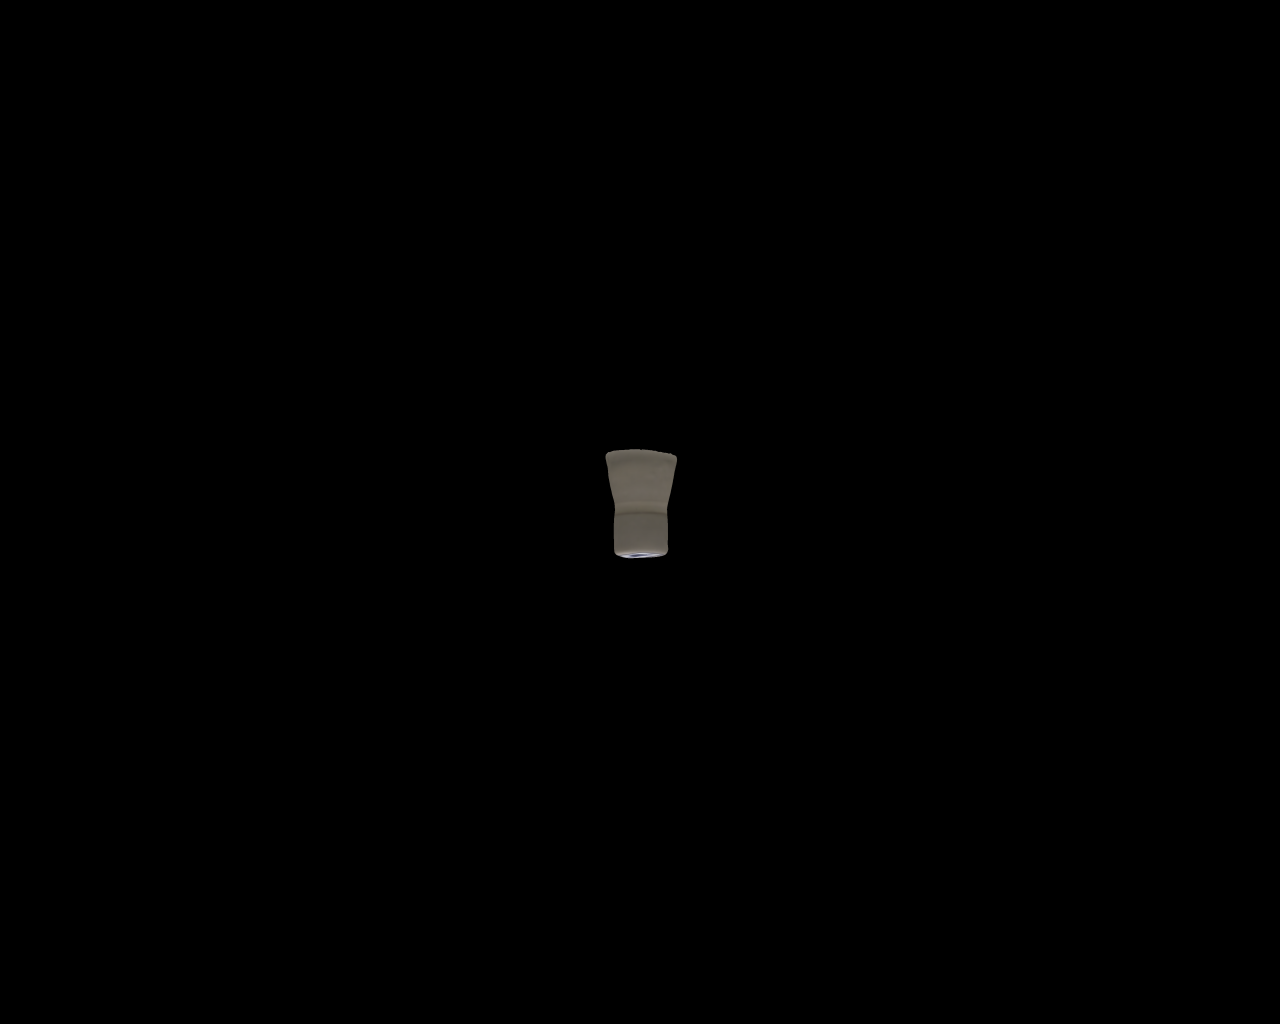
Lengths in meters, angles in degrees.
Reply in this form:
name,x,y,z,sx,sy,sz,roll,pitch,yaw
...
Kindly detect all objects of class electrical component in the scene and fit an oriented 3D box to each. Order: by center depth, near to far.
name,x,y,z,sx,sy,sz,roll,pitch,yaw
electrical component,0.001,-0.003,0.650,0.044,0.065,0.044,0,-9,0
